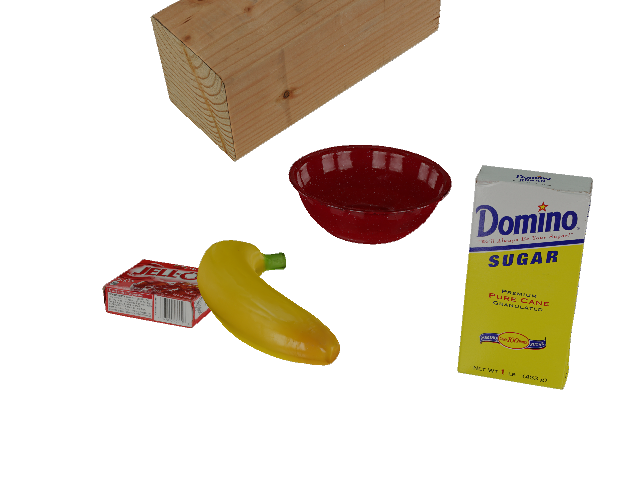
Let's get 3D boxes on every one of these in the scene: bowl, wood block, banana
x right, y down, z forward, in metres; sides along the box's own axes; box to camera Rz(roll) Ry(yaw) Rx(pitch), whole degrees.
[{"bbox_3d":[0.048,-0.041,1.069,0.162,0.055,0.162,2,28,-1],"label":"bowl"},{"bbox_3d":[-0.013,-0.164,0.811,0.205,0.090,0.091,-35,-30,-20],"label":"wood block"},{"bbox_3d":[-0.040,0.031,0.666,0.069,0.037,0.198,-3,17,-10],"label":"banana"}]

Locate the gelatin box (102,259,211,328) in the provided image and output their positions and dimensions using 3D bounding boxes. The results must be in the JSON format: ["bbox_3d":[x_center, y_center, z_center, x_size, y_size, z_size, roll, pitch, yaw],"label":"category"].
[{"bbox_3d":[-0.138,0.046,0.958,0.089,0.030,0.073,9,21,18],"label":"gelatin box"}]

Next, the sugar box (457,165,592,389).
[{"bbox_3d":[0.168,0.031,0.885,0.093,0.176,0.048,7,24,14],"label":"sugar box"}]
